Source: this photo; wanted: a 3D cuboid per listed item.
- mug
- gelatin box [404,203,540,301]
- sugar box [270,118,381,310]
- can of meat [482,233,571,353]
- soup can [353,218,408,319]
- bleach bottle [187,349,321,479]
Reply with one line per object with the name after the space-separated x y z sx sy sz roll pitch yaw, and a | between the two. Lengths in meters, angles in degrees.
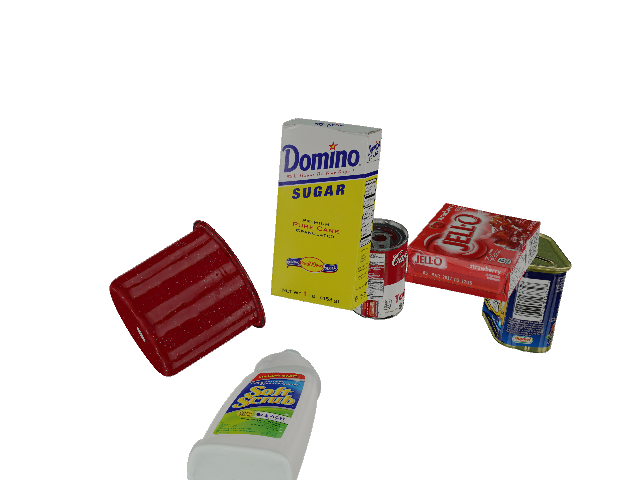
-0.105 0.042 0.785 0.081 0.093 0.117 -32 27 -18 | mug
0.108 0.006 0.749 0.073 0.030 0.089 12 26 21 | gelatin box
0.004 -0.027 1.047 0.093 0.176 0.048 9 16 22 | sugar box
0.186 0.045 0.977 0.057 0.084 0.102 6 18 -4 | can of meat
0.068 0.035 1.265 0.068 0.102 0.068 0 32 0 | soup can
-0.057 0.176 1.087 0.102 0.068 0.250 4 20 6 | bleach bottle
